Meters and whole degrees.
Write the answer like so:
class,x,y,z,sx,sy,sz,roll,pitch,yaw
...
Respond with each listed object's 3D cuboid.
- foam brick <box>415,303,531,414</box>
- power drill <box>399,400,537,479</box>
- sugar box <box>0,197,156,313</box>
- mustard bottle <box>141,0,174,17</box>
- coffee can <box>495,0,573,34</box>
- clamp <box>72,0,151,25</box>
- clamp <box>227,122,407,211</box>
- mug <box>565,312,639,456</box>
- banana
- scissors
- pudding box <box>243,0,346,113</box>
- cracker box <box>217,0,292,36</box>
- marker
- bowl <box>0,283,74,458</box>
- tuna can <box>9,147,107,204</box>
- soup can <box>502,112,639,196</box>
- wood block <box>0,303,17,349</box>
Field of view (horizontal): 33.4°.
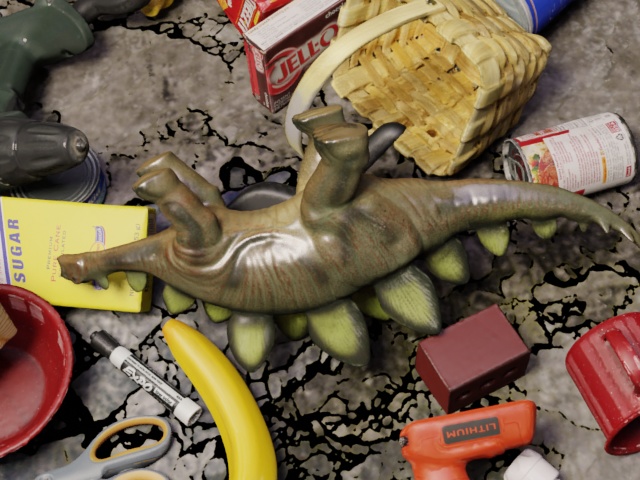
class,x,y,z,sx,sy,sz,roll,pitch,yaw
foam brick,0.124,0.098,0.875,0.078,0.053,0.051,-26,63,-10
power drill,0.140,0.216,0.781,0.184,0.057,0.187,-10,74,2
sugar box,-0.234,0.011,0.933,0.176,0.048,0.093,4,88,4
mustard bottle,-0.159,-0.314,1.123,0.096,0.058,0.191,8,61,3
coffee can,0.207,-0.265,1.048,0.103,0.103,0.140,39,69,22
clamp,-0.220,-0.247,1.068,0.172,0.039,0.120,-3,79,29
clamp,-0.006,0.001,0.924,0.210,0.036,0.164,-14,101,14
mug,0.242,0.106,0.831,0.093,0.117,0.081,-30,56,8
banana,-0.075,0.145,0.857,0.037,0.069,0.198,-43,48,25
scissors,-0.204,0.209,0.854,0.201,0.016,0.096,-27,62,-11
pudding box,-0.018,-0.187,1.024,0.113,0.090,0.039,-39,65,-18
cracker box,-0.054,-0.319,1.075,0.164,0.072,0.214,-29,75,-23
marker,-0.150,0.114,0.902,0.121,0.020,0.020,35,68,20
bowl,-0.279,0.118,0.887,0.162,0.055,0.162,-1,60,2
tuna can,-0.243,-0.052,0.994,0.086,0.034,0.086,-2,60,3
soup can,0.223,-0.070,0.956,0.102,0.068,0.068,-16,61,-6
wood block,-0.355,0.026,0.856,0.206,0.091,0.090,35,67,19
